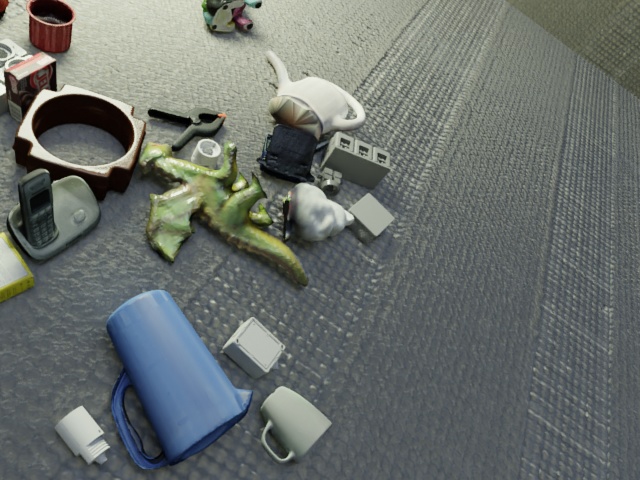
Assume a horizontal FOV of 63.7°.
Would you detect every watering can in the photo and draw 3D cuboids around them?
[{"bbox_3d":[-0.050,-0.365,1.315,0.349,0.101,0.228,33,47,12],"label":"watering can"}]

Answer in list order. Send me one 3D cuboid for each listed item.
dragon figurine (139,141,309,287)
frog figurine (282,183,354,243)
[{"bbox_3d":[-0.214,-0.039,1.003,0.245,0.120,0.413,-28,80,-22],"label":"dragon figurine"},{"bbox_3d":[0.003,-0.056,1.105,0.159,0.120,0.140,3,36,-14],"label":"frog figurine"}]
